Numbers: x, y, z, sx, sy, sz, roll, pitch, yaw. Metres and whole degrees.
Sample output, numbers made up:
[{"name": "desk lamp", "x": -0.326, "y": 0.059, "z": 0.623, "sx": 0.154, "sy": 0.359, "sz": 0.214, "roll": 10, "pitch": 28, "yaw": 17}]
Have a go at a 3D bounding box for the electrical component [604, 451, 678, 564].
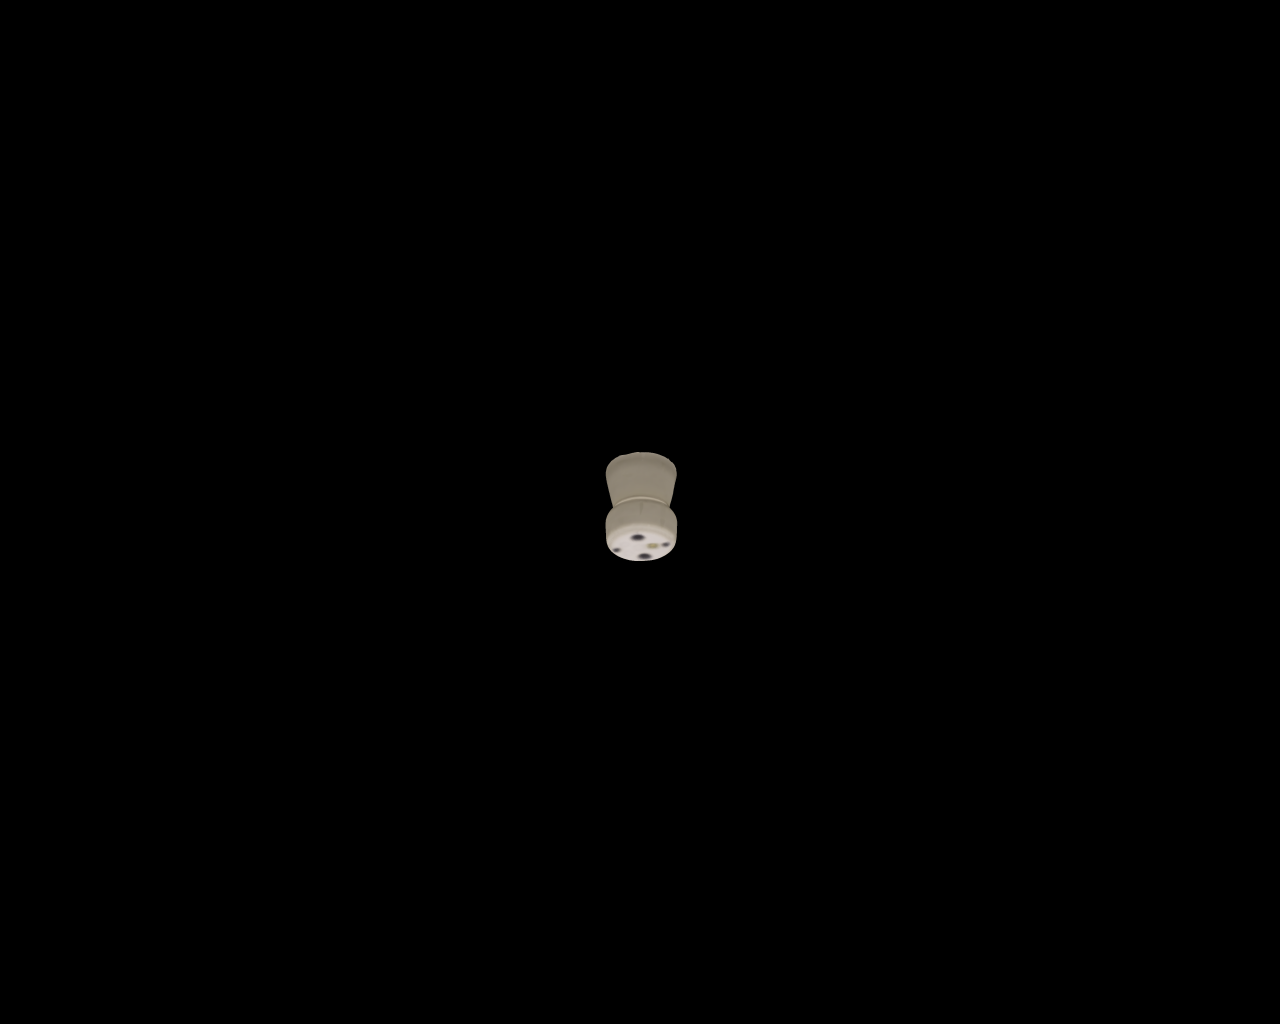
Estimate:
[{"name": "electrical component", "x": 0.001, "y": -0.003, "z": 0.650, "sx": 0.045, "sy": 0.055, "sz": 0.044, "roll": 0, "pitch": -32, "yaw": 0}]
